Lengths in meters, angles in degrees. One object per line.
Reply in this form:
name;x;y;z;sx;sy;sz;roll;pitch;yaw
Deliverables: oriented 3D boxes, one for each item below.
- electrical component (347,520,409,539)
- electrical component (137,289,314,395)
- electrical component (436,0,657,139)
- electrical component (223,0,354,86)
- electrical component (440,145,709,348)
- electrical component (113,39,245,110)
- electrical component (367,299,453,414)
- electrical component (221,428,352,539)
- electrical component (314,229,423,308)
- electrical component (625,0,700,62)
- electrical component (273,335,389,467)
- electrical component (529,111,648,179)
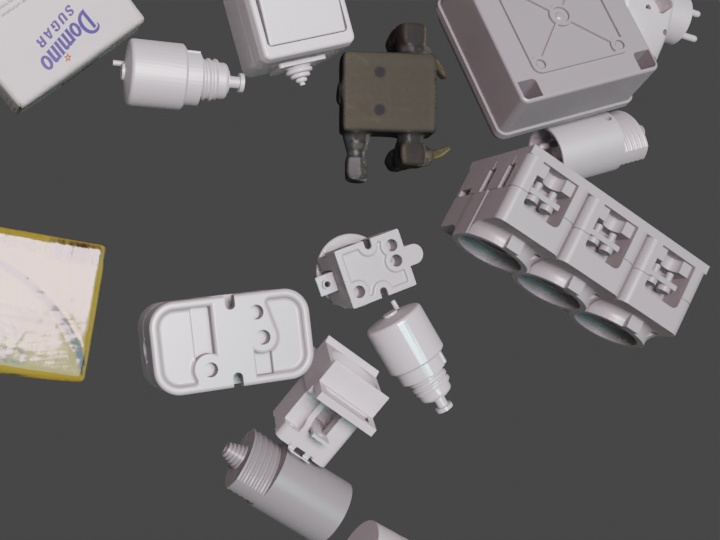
electrical component;-0.022;0.219;0.668;0.074;0.052;0.138;32;77;-16
electrical component;-0.083;0.042;0.649;0.095;0.059;0.053;-7;90;-20
electrical component;0.123;-0.154;0.717;0.109;0.056;0.108;-17;74;-20
electrical component;-0.046;-0.163;0.669;0.062;0.061;0.096;-17;94;-20
electrical component;0.139;-0.012;0.717;0.150;0.089;0.061;32;78;-16
electrical component;-0.110;-0.117;0.655;0.078;0.040;0.040;2;87;-20
electrical component;0.037;0.058;0.702;0.040;0.040;0.078;-33;99;-18
electrical component;-0.050;0.131;0.666;0.081;0.043;0.043;35;77;-16
electrical component;0.000;0.000;0.683;0.066;0.055;0.048;-21;95;-20
electrical component;0.211;-0.185;0.774;0.079;0.043;0.077;11;84;-20
electrical component;-0.021;0.083;0.666;0.042;0.081;0.063;38;98;-15
electrical component;0.164;-0.088;0.753;0.081;0.043;0.043;-16;94;-20
